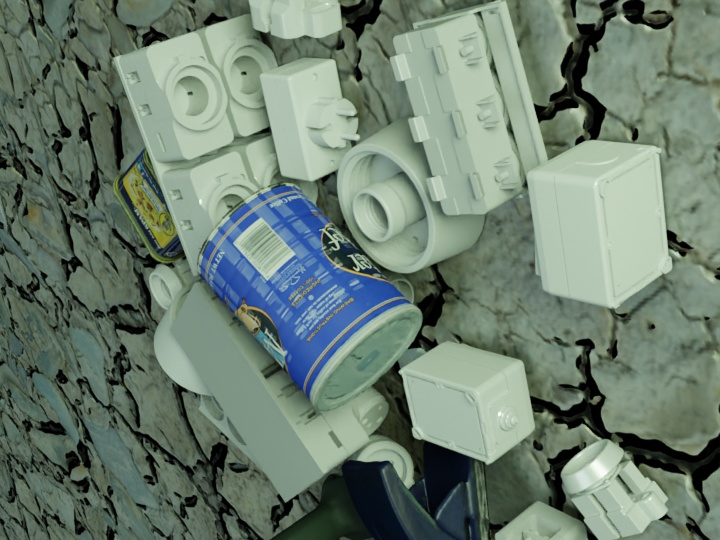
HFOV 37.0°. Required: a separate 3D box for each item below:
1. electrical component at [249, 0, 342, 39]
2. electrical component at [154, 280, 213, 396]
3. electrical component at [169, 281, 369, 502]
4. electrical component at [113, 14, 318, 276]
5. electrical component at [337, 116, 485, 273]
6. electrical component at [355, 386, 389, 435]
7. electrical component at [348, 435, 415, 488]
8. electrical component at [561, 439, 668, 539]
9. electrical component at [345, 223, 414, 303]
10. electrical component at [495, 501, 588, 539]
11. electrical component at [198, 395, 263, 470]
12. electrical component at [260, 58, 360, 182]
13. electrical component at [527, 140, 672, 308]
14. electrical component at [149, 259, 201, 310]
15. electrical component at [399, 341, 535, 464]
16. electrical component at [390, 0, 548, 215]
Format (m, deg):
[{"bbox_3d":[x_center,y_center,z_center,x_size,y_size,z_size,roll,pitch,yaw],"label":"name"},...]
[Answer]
[{"bbox_3d":[-0.049,-0.204,0.766,0.078,0.058,0.057,27,136,40],"label":"electrical component"},{"bbox_3d":[-0.136,0.058,1.020,0.108,0.108,0.060,48,137,18],"label":"electrical component"},{"bbox_3d":[-0.078,0.094,0.922,0.186,0.060,0.105,55,149,8],"label":"electrical component"},{"bbox_3d":[-0.109,-0.101,0.871,0.060,0.105,0.186,2,115,52],"label":"electrical component"},{"bbox_3d":[0.029,-0.049,0.770,0.108,0.060,0.108,31,135,36],"label":"electrical component"},{"bbox_3d":[-0.008,0.115,0.947,0.055,0.045,0.045,38,139,29],"label":"electrical component"},{"bbox_3d":[0.033,0.211,0.957,0.138,0.052,0.074,65,171,-4],"label":"electrical component"},{"bbox_3d":[0.172,0.151,0.742,0.055,0.048,0.066,52,145,1],"label":"electrical component"},{"bbox_3d":[0.000,0.000,0.857,0.077,0.043,0.079,24,131,42],"label":"electrical component"},{"bbox_3d":[0.144,0.229,0.821,0.050,0.056,0.089,18,127,45],"label":"electrical component"},{"bbox_3d":[-0.098,0.144,1.066,0.121,0.063,0.078,37,139,31],"label":"electrical component"},{"bbox_3d":[-0.027,-0.112,0.810,0.076,0.047,0.083,15,125,46],"label":"electrical component"},{"bbox_3d":[0.141,-0.023,0.643,0.061,0.062,0.096,14,124,47],"label":"electrical component"},{"bbox_3d":[-0.177,0.011,1.081,0.066,0.055,0.048,-21,96,55],"label":"electrical component"},{"bbox_3d":[0.087,0.096,0.797,0.096,0.061,0.061,12,122,48],"label":"electrical component"},{"bbox_3d":[0.069,-0.100,0.681,0.079,0.063,0.121,2,115,52],"label":"electrical component"}]
